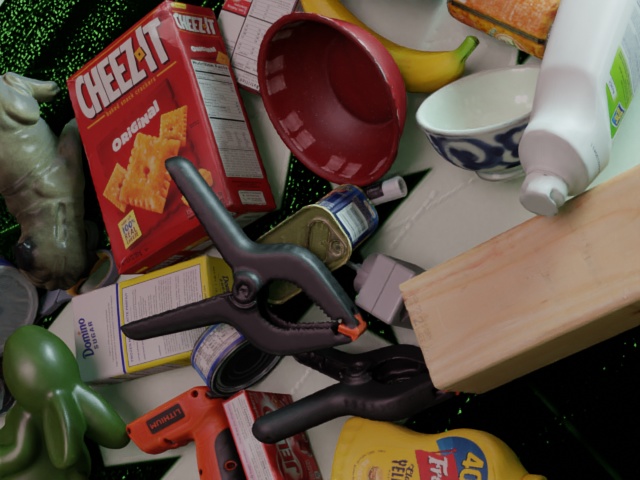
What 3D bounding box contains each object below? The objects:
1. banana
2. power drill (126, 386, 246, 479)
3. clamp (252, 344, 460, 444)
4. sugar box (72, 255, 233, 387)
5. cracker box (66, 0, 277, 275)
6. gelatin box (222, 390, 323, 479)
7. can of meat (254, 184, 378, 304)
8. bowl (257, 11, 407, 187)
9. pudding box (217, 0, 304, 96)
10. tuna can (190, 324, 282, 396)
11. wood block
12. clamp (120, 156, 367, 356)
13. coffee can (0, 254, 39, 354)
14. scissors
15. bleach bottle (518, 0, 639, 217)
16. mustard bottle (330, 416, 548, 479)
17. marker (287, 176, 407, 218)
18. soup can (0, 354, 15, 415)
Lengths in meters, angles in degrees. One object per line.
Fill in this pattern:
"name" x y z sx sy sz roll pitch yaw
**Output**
"banana" 0.055 -0.173 0.941 0.198 0.037 0.070 26 117 31
"power drill" -0.111 0.240 0.962 0.185 0.057 0.188 -31 68 20
"clamp" 0.027 0.125 0.876 0.172 0.039 0.120 -4 39 31
"sugar box" -0.161 0.081 1.033 0.177 0.048 0.093 -17 72 33
"cracker box" -0.148 -0.094 1.019 0.164 0.071 0.214 -28 74 35
"gelatin box" -0.040 0.175 0.918 0.030 0.073 0.089 -33 65 23
"can of meat" -0.006 0.001 0.914 0.102 0.083 0.057 -34 92 29
"bowl" 0.021 -0.129 0.925 0.162 0.055 0.162 29 137 31
"pudding box" -0.058 -0.198 1.026 0.090 0.039 0.113 26 98 34
"tuna can" -0.070 0.098 0.946 0.086 0.086 0.034 -50 60 15
"wood block" 0.177 0.035 0.798 0.206 0.090 0.090 -28 67 25
"clamp" -0.059 0.028 0.875 0.210 0.036 0.164 14 104 16
"coffee can" -0.377 0.048 1.131 0.140 0.102 0.103 30 97 41
"scissors" -0.291 0.050 1.139 0.202 0.016 0.096 -28 65 25
"bleach bottle" 0.196 -0.132 0.764 0.068 0.102 0.250 9 63 37
"mustard bottle" 0.102 0.195 0.833 0.192 0.058 0.096 1 75 32
"marker" 0.021 -0.030 0.953 0.121 0.020 0.020 -18 71 28
"soup can" -0.379 0.163 1.141 0.102 0.068 0.068 -18 71 29
